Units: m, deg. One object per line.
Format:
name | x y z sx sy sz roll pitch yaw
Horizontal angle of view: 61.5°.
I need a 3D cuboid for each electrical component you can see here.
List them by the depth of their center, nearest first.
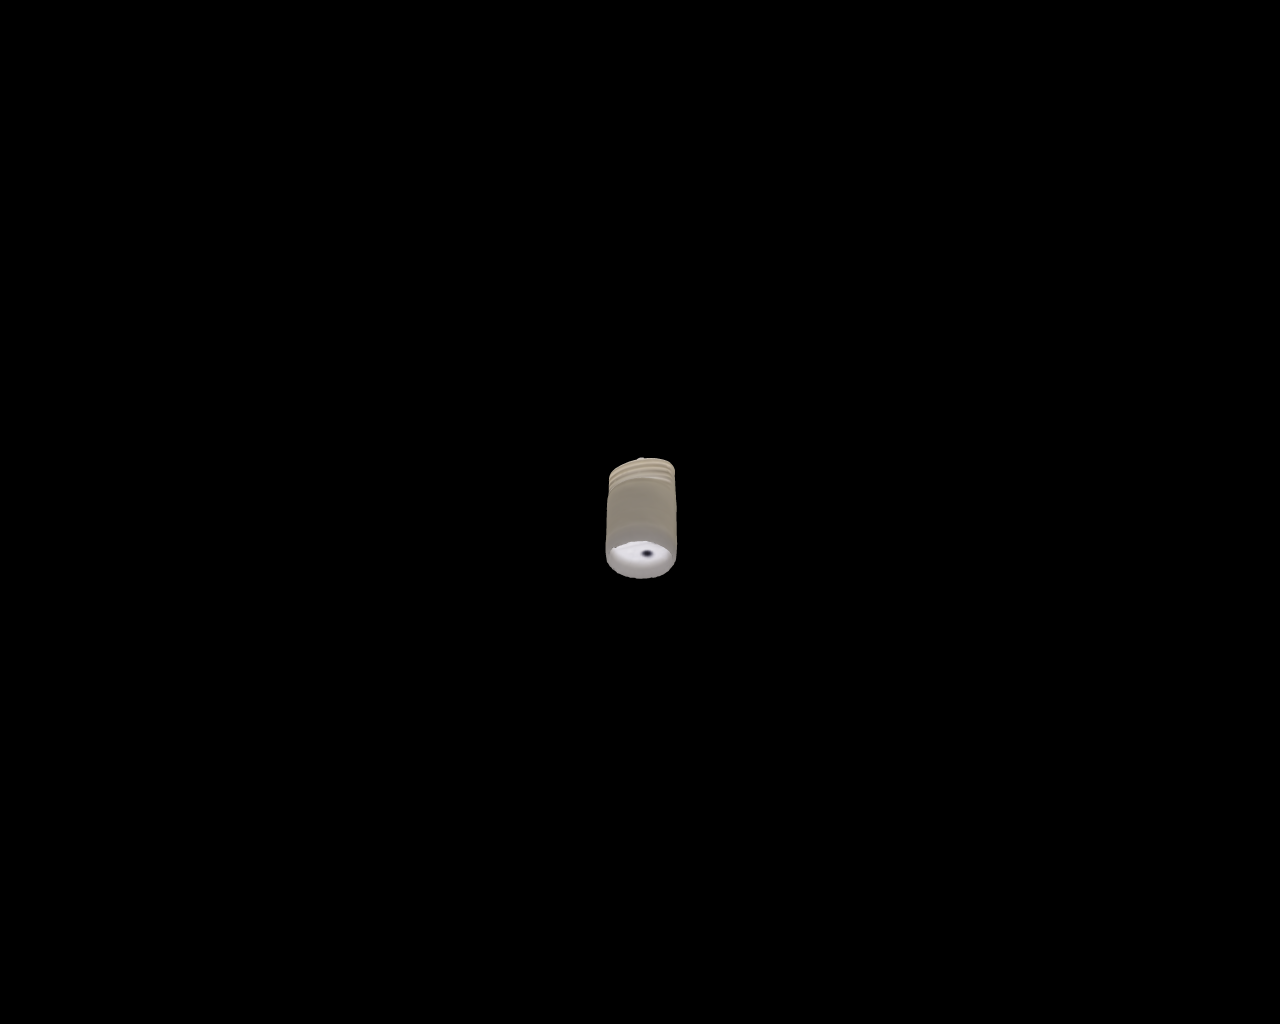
electrical component | 0.001 -0.003 0.650 0.043 0.081 0.043 0 -37 0
